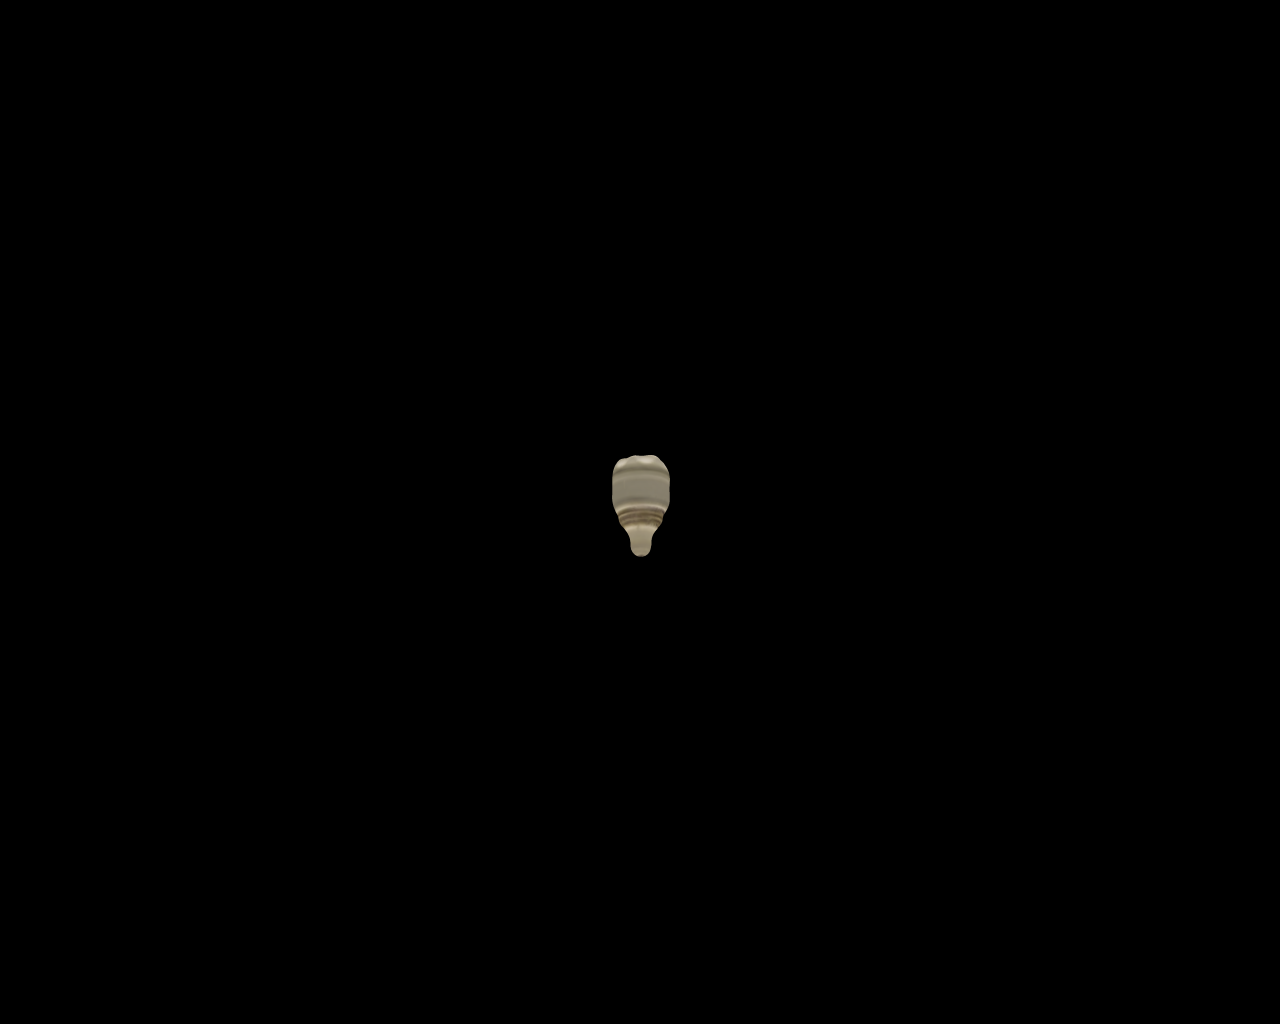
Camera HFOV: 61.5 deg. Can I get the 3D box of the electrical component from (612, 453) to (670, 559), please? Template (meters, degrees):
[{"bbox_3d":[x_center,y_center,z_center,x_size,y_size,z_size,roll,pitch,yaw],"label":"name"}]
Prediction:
[{"bbox_3d":[0.001,-0.003,0.650,0.035,0.061,0.035,0,-15,0],"label":"electrical component"}]
